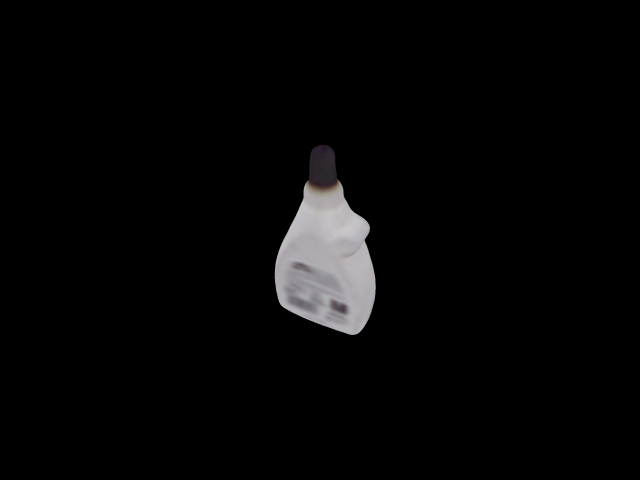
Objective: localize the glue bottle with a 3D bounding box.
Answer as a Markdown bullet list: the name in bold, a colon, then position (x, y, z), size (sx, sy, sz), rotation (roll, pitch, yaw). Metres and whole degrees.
- **glue bottle**: position (0.004, 0.001, 0.400), size (0.078, 0.173, 0.037), rotation (20, 54, 16)
